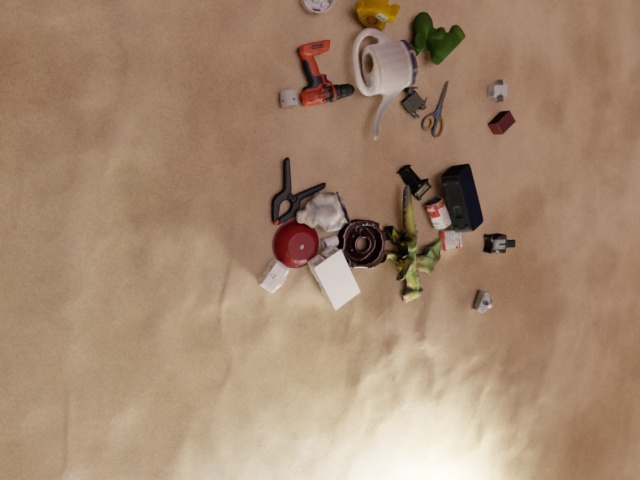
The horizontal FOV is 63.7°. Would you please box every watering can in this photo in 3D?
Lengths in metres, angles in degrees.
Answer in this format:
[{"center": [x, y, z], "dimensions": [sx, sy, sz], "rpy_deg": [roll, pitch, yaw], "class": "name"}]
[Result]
[{"center": [0.217, -0.517, 1.678], "dimensions": [0.226, 0.104, 0.344], "rpy_deg": [-18, 102, -21], "class": "watering can"}]

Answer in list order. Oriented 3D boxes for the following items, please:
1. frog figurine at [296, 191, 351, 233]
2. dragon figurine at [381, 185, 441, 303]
[{"center": [0.005, -0.083, 1.648], "dimensions": [0.159, 0.125, 0.135], "rpy_deg": [-18, 119, 4], "class": "frog figurine"}, {"center": [0.339, 0.025, 1.814], "dimensions": [0.242, 0.123, 0.409], "rpy_deg": [10, 95, -41], "class": "dragon figurine"}]
